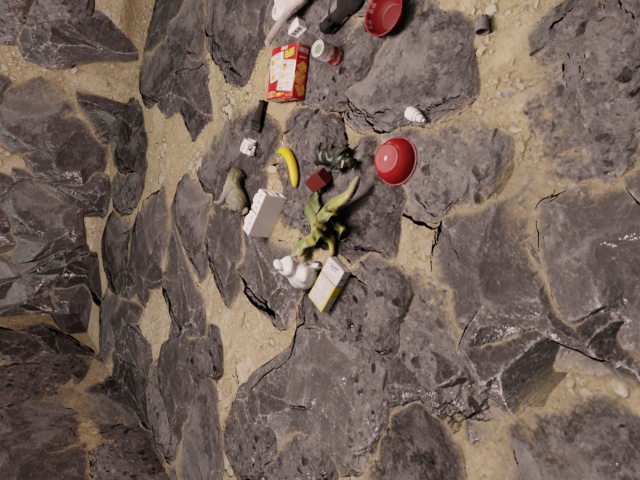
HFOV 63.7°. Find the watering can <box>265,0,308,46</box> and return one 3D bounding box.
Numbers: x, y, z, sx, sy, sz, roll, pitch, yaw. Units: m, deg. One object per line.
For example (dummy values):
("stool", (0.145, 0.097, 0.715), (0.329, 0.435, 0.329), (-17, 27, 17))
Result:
("watering can", (-0.118, -0.929, 2.025), (0.222, 0.103, 0.355), (-20, 51, 45))

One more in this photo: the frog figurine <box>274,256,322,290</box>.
("frog figurine", (-0.088, 0.119, 1.838), (0.138, 0.159, 0.122), (16, 99, 47))

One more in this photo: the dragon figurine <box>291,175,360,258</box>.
("dragon figurine", (0.006, -0.091, 1.817), (0.247, 0.122, 0.405), (49, 119, 48))
